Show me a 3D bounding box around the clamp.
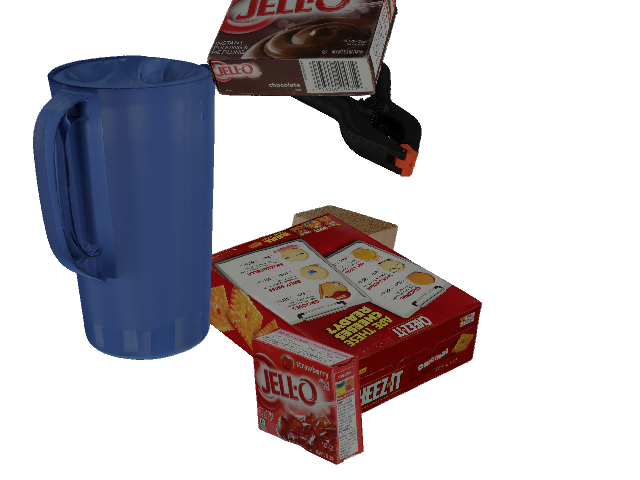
[{"bbox_3d":[0.037,-0.123,1.044,0.120,0.039,0.171,-10,42,-15],"label":"clamp"}]

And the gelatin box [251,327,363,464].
[{"bbox_3d":[-0.011,0.109,0.755,0.030,0.073,0.089,-17,21,-39],"label":"gelatin box"}]

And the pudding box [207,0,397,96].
[{"bbox_3d":[-0.010,-0.140,0.725,0.113,0.090,0.039,4,-39,15],"label":"pudding box"}]

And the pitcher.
[{"bbox_3d":[-0.155,-0.025,0.881,0.149,0.243,0.145,-5,21,-14],"label":"pitcher"}]

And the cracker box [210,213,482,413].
[{"bbox_3d":[0.012,0.063,0.975,0.163,0.072,0.214,-20,36,-35],"label":"cracker box"}]

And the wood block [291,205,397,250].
[{"bbox_3d":[0.010,0.075,1.187,0.090,0.206,0.090,18,17,25],"label":"wood block"}]
